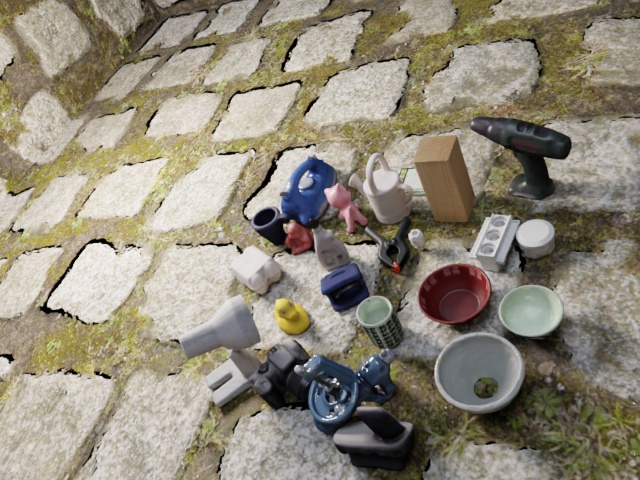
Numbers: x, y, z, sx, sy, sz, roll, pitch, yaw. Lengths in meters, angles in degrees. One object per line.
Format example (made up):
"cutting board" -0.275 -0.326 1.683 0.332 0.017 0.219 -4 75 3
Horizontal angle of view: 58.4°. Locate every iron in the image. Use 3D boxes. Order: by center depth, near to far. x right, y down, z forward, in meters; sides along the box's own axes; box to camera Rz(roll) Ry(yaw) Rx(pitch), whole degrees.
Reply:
"iron" -0.037 -0.168 1.672 0.118 0.142 0.258 5 52 34

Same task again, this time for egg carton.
"egg carton" -0.174 0.080 1.562 0.107 0.070 0.149 -45 43 -16

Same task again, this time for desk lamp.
"desk lamp" -0.211 0.249 1.307 0.203 0.214 0.117 -36 41 -6

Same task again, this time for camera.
"camera" -0.068 0.303 1.256 0.143 0.101 0.136 -43 43 -14

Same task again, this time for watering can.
"watering can" 0.156 -0.139 1.491 0.172 0.195 0.101 -10 45 22

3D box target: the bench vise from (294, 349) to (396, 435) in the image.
"bench vise" 0.043 0.267 1.135 0.121 0.220 0.208 25 65 43

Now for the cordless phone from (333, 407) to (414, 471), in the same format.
"cordless phone" 0.085 0.346 1.059 0.147 0.186 0.094 -9 45 23

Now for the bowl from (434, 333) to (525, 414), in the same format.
"bowl" 0.308 0.265 1.093 0.167 0.075 0.167 -16 43 16

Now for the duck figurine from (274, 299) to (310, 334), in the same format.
"duck figurine" -0.081 0.175 1.401 0.077 0.086 0.104 -45 43 -16

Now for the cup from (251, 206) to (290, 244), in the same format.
"cup" -0.125 -0.037 1.629 0.117 0.095 0.092 -7 46 25

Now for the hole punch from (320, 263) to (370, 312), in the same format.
"hole punch" 0.051 0.104 1.391 0.108 0.091 0.101 -27 41 5

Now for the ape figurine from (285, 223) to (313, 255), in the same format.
"ape figurine" -0.061 -0.011 1.569 0.077 0.092 0.076 18 60 41

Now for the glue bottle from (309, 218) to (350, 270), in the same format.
"glue bottle" 0.013 0.005 1.448 0.078 0.174 0.037 -17 43 15

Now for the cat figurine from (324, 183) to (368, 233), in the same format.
"cat figurine" 0.065 -0.100 1.563 0.067 0.118 0.127 -33 41 -2

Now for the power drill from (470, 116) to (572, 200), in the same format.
"power drill" 0.476 -0.197 1.350 0.228 0.209 0.076 15 58 39
